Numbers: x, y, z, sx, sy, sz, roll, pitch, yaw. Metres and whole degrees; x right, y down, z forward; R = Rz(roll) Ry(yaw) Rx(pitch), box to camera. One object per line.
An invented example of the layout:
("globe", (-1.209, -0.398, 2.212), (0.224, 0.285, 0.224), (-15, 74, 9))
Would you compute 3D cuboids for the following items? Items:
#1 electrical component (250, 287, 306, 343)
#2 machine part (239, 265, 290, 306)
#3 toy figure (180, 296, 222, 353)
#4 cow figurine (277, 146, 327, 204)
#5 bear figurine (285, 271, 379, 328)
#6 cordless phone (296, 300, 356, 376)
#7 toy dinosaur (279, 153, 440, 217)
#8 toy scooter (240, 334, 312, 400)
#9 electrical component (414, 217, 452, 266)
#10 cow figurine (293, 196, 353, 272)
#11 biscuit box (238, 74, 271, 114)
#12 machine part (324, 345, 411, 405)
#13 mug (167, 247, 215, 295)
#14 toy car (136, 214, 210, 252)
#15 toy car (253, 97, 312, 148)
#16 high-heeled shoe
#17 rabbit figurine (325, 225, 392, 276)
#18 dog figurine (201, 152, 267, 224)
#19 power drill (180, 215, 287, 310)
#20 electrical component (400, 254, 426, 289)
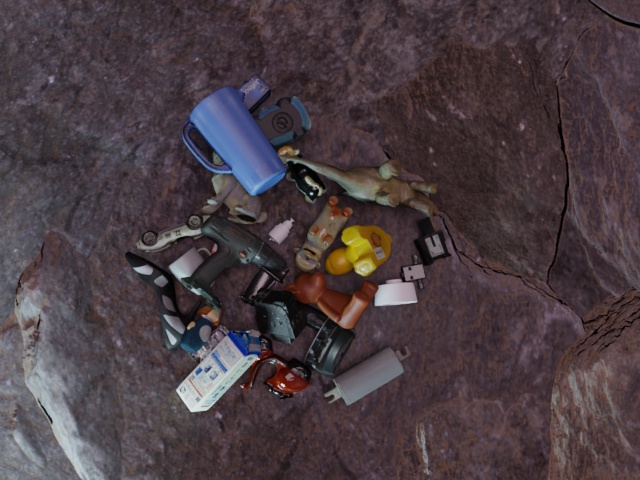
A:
("electrical component", (-0.100, 0.188, 1.316), (0.058, 0.115, 0.134), (-43, 126, -45))
("machine part", (-0.145, 0.108, 1.368), (0.084, 0.039, 0.139), (42, 81, -6))
("toy figure", (-0.281, 0.202, 1.309), (0.058, 0.064, 0.154), (21, 55, 12))
("cow figurine", (-0.052, -0.173, 1.372), (0.068, 0.098, 0.167), (-41, 90, -1))
("bear figurine", (0.025, 0.124, 1.319), (0.196, 0.120, 0.132), (36, 114, 12))
("cordless phone", (-0.015, 0.244, 1.360), (0.184, 0.088, 0.146), (29, 84, 9))
("toy dinosaur", (0.126, -0.133, 1.317), (0.471, 0.199, 0.105), (19, 82, -36))
("toy scooter", (-0.120, 0.334, 1.333), (0.184, 0.075, 0.135), (35, 83, 1))
("electrical component", (0.288, 0.002, 1.415), (0.075, 0.048, 0.119), (-24, 87, -8))
("cow figurine", (-0.003, -0.004, 1.362), (0.085, 0.127, 0.195), (32, 69, 1))
("biscuit box", (-0.215, -0.335, 1.386), (0.059, 0.063, 0.202), (44, 83, -2))
("machine part", (0.123, 0.341, 1.355), (0.243, 0.079, 0.079), (-28, 89, -8))
("mug", (-0.307, 0.077, 1.341), (0.109, 0.081, 0.107), (-41, 100, -41))
("toy car", (-0.358, -0.014, 1.338), (0.202, 0.073, 0.056), (-21, 87, -7))
("toy car", (-0.106, -0.287, 1.373), (0.162, 0.103, 0.109), (-29, 92, -2))
("high-heeled shoe", (-0.406, 0.150, 1.313), (0.248, 0.086, 0.145), (38, 82, -7))
("rabbit figurine", (0.087, 0.028, 1.351), (0.173, 0.162, 0.122), (-34, 90, 36))
("dog figurine", (-0.200, -0.148, 1.358), (0.172, 0.121, 0.190), (24, 67, -27))
("power drill", (-0.215, 0.066, 1.294), (0.232, 0.086, 0.207), (41, 75, -15))
("electrical component", (0.244, 0.086, 1.417), (0.063, 0.021, 0.094), (-9, 86, -6))
